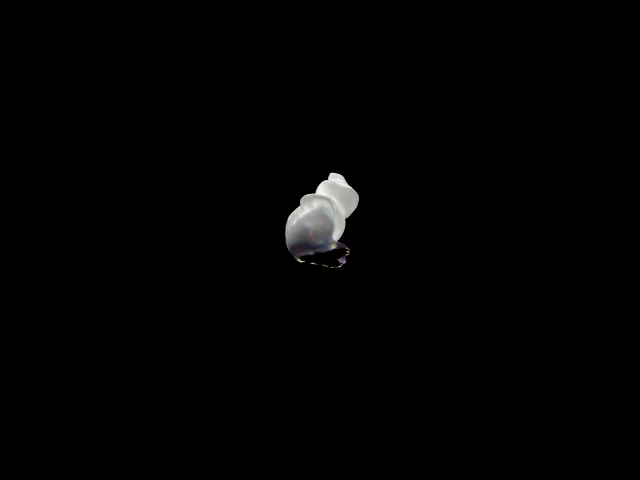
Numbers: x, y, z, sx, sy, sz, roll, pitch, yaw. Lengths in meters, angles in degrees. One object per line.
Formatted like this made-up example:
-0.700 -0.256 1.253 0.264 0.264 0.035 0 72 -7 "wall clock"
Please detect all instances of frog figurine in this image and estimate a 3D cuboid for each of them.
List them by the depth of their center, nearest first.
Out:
0.003 -0.043 0.850 0.122 0.162 0.135 -6 -22 14 "frog figurine"
